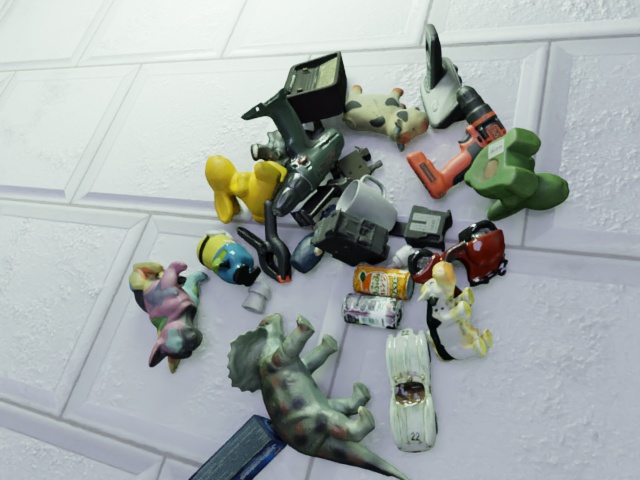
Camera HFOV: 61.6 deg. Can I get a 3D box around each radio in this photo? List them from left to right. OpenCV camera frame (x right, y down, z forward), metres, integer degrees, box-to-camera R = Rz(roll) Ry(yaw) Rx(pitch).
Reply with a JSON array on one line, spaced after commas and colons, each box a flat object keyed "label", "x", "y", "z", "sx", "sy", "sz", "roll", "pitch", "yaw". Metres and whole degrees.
[{"label": "radio", "x": -0.010, "y": -0.344, "z": 1.214, "sx": 0.131, "sy": 0.073, "sz": 0.230, "roll": -12, "pitch": 33, "yaw": 13}]

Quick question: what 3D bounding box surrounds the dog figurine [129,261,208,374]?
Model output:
[{"label": "dog figurine", "x": -0.320, "y": 0.156, "z": 1.097, "sx": 0.192, "sy": 0.108, "sz": 0.219, "roll": -3, "pitch": 64, "yaw": 20}]

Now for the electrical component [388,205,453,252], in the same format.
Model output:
[{"label": "electrical component", "x": 0.188, "y": -0.025, "z": 1.026, "sx": 0.119, "sy": 0.047, "sz": 0.075, "roll": 13, "pitch": 67, "yaw": 26}]

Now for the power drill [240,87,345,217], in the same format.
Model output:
[{"label": "power drill", "x": -0.064, "y": -0.187, "z": 1.075, "sx": 0.232, "sy": 0.207, "sz": 0.086, "roll": -44, "pitch": 9, "yaw": -28}]

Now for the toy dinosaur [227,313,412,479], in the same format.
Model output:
[{"label": "toy dinosaur", "x": -0.027, "y": 0.274, "z": 0.911, "sx": 0.192, "sy": 0.131, "sz": 0.405, "roll": -40, "pitch": 59, "yaw": 12}]

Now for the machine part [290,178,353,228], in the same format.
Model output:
[{"label": "machine part", "x": 0.003, "y": -0.081, "z": 1.090, "sx": 0.139, "sy": 0.039, "sz": 0.084, "roll": -45, "pitch": 33, "yaw": -25}]

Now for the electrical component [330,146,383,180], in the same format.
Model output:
[{"label": "electrical component", "x": 0.073, "y": -0.158, "z": 1.150, "sx": 0.102, "sy": 0.045, "sz": 0.078, "roll": -38, "pitch": 83, "yaw": 2}]

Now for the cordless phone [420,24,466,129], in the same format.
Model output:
[{"label": "cordless phone", "x": 0.247, "y": -0.332, "z": 1.089, "sx": 0.089, "sy": 0.184, "sz": 0.147, "roll": -13, "pitch": 58, "yaw": 9}]

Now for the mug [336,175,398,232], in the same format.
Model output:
[{"label": "mug", "x": 0.098, "y": -0.066, "z": 1.050, "sx": 0.081, "sy": 0.107, "sz": 0.109, "roll": -31, "pitch": 32, "yaw": 56}]

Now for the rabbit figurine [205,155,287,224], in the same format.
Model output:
[{"label": "rabbit figurine", "x": -0.173, "y": -0.118, "z": 1.170, "sx": 0.173, "sy": 0.122, "sz": 0.162, "roll": 25, "pitch": 113, "yaw": -1}]

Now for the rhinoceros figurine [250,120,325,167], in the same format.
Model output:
[{"label": "rhinoceros figurine", "x": -0.066, "y": -0.213, "z": 1.222, "sx": 0.191, "sy": 0.073, "sz": 0.112, "roll": -1, "pitch": 73, "yaw": 20}]

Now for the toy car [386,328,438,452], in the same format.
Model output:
[{"label": "toy car", "x": 0.150, "y": 0.242, "z": 0.886, "sx": 0.074, "sy": 0.056, "sz": 0.202, "roll": -10, "pitch": 60, "yaw": 17}]

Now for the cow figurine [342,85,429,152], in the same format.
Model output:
[{"label": "cow figurine", "x": 0.139, "y": -0.261, "z": 1.154, "sx": 0.195, "sy": 0.085, "sz": 0.127, "roll": 14, "pitch": 63, "yaw": 25}]

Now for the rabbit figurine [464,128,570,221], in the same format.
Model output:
[{"label": "rabbit figurine", "x": 0.353, "y": -0.090, "z": 0.945, "sx": 0.159, "sy": 0.170, "sz": 0.121, "roll": -38, "pitch": 39, "yaw": 52}]

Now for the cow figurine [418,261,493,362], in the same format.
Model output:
[{"label": "cow figurine", "x": 0.207, "y": 0.119, "z": 0.884, "sx": 0.098, "sy": 0.068, "sz": 0.167, "roll": -23, "pitch": 95, "yaw": 35}]

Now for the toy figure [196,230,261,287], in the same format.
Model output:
[{"label": "toy figure", "x": -0.195, "y": 0.039, "z": 1.107, "sx": 0.089, "sy": 0.082, "sz": 0.180, "roll": -42, "pitch": 44, "yaw": -9}]

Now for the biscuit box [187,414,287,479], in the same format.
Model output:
[{"label": "biscuit box", "x": -0.153, "y": 0.394, "z": 0.923, "sx": 0.202, "sy": 0.059, "sz": 0.063, "roll": -44, "pitch": 55, "yaw": -4}]

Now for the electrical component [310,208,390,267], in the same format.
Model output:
[{"label": "electrical component", "x": 0.063, "y": 0.002, "z": 1.009, "sx": 0.134, "sy": 0.115, "sz": 0.058, "roll": 25, "pitch": 70, "yaw": -15}]

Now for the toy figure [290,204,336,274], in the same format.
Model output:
[{"label": "toy figure", "x": -0.004, "y": -0.004, "z": 1.085, "sx": 0.064, "sy": 0.057, "sz": 0.154, "roll": 25, "pitch": 68, "yaw": 26}]

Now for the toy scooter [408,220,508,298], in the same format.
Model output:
[{"label": "toy scooter", "x": 0.255, "y": 0.054, "z": 0.936, "sx": 0.184, "sy": 0.075, "sz": 0.135, "roll": -25, "pitch": 75, "yaw": -5}]
